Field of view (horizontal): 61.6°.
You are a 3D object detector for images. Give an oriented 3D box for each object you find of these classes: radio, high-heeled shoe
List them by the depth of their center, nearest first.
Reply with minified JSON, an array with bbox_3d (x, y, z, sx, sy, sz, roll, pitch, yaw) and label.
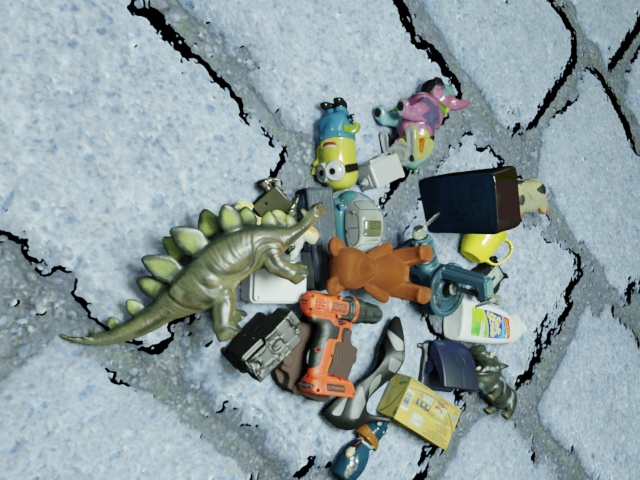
[{"bbox_3d":[0.091,0.266,1.108,0.145,0.086,0.249,14,67,-7],"label":"high-heeled shoe"},{"bbox_3d":[0.320,-0.082,1.163,0.073,0.230,0.131,-14,98,-27],"label":"radio"}]

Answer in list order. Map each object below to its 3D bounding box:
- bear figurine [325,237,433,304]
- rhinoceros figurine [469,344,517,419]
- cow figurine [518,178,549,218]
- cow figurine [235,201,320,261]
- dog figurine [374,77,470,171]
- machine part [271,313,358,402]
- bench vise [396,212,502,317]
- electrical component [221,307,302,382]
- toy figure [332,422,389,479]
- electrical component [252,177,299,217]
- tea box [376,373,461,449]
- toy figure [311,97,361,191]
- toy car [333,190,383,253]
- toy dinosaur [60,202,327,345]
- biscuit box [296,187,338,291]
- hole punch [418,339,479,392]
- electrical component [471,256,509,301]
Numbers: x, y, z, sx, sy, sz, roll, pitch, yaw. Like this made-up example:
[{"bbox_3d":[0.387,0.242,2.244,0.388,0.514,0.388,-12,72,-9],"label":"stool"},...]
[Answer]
[{"bbox_3d":[0.109,0.055,1.010,0.195,0.132,0.120,14,78,-47],"label":"bear figurine"},{"bbox_3d":[0.413,0.335,1.280,0.112,0.073,0.190,-41,108,-25],"label":"rhinoceros figurine"},{"bbox_3d":[0.488,-0.119,1.348,0.195,0.086,0.127,-7,96,-29],"label":"cow figurine"},{"bbox_3d":[-0.090,-0.004,0.989,0.167,0.068,0.098,18,106,-13],"label":"cow figurine"},{"bbox_3d":[0.241,-0.262,1.200,0.219,0.108,0.191,-17,95,-33],"label":"dog figurine"},{"bbox_3d":[-0.008,0.227,1.049,0.179,0.056,0.179,2,85,-32],"label":"machine part"},{"bbox_3d":[0.271,0.075,1.129,0.129,0.241,0.223,-21,113,-34],"label":"bench vise"},{"bbox_3d":[-0.099,0.179,0.963,0.134,0.115,0.058,-44,113,-25],"label":"electrical component"},{"bbox_3d":[0.085,0.419,1.090,0.058,0.064,0.154,34,59,16],"label":"toy figure"},{"bbox_3d":[-0.086,-0.072,1.031,0.102,0.045,0.078,41,96,-19],"label":"electrical component"},{"bbox_3d":[0.216,0.369,1.164,0.169,0.068,0.098,39,70,-24],"label":"tea box"},{"bbox_3d":[0.039,-0.191,1.089,0.089,0.082,0.180,4,82,-28],"label":"toy figure"},{"bbox_3d":[0.077,-0.026,1.089,0.109,0.103,0.161,2,84,-30],"label":"toy car"},{"bbox_3d":[-0.185,0.062,0.892,0.471,0.105,0.198,-37,97,-13],"label":"toy dinosaur"},{"bbox_3d":[-0.002,-0.003,1.062,0.063,0.059,0.202,-5,90,-27],"label":"biscuit box"},{"bbox_3d":[0.292,0.284,1.206,0.142,0.092,0.115,13,76,-26],"label":"hole punch"},{"bbox_3d":[0.398,0.101,1.301,0.119,0.048,0.074,-45,108,-24],"label":"electrical component"}]
